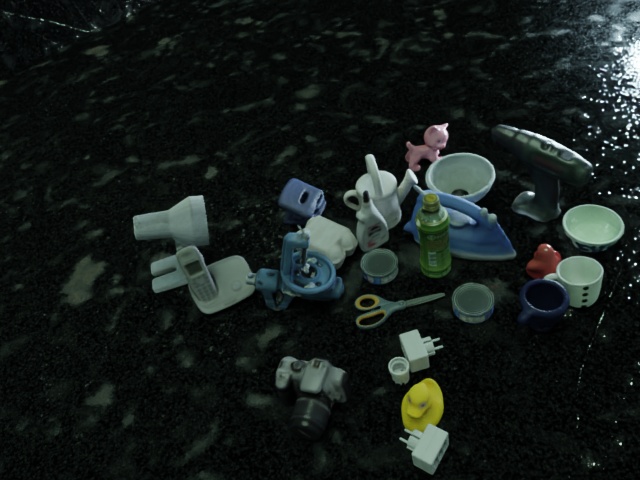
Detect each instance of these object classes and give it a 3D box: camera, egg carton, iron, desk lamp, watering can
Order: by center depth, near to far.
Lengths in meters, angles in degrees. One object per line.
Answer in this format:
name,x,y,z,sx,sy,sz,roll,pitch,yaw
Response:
camera,-0.026,0.299,1.092,0.142,0.101,0.137,5,49,19
iron,0.320,-0.045,1.296,0.257,0.142,0.119,18,55,29
desk lamp,-0.343,0.005,1.373,0.203,0.214,0.117,-19,46,-3
egg carton,0.013,0.005,1.380,0.149,0.069,0.107,24,58,32
watering can,0.144,-0.126,1.381,0.173,0.194,0.100,-28,47,-12

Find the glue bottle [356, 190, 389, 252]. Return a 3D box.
glue bottle,0.116,-0.049,1.332,0.078,0.173,0.037,-31,47,-14

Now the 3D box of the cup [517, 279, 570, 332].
cup,0.427,0.145,1.121,0.118,0.095,0.091,-37,49,-19

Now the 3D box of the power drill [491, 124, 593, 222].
power drill,0.491,-0.148,1.300,0.228,0.209,0.076,25,58,33

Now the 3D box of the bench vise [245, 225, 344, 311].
bench vise,-0.064,0.070,1.234,0.207,0.220,0.121,-18,46,-2

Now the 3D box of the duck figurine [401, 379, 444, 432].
duck figurine,0.186,0.294,1.051,0.077,0.086,0.105,14,53,26

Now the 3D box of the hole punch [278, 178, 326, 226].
hole punch,-0.044,-0.099,1.478,0.100,0.091,0.109,7,50,21

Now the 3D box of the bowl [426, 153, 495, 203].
bowl,0.348,-0.137,1.422,0.167,0.075,0.167,-7,46,8

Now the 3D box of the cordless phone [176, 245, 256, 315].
cordless phone,-0.238,0.071,1.304,0.148,0.185,0.094,-26,47,-10

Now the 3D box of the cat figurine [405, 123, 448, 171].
cat figurine,0.287,-0.257,1.520,0.128,0.118,0.067,-17,46,-1

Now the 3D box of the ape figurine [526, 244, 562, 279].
ape figurine,0.474,0.044,1.206,0.077,0.092,0.076,-11,46,5
